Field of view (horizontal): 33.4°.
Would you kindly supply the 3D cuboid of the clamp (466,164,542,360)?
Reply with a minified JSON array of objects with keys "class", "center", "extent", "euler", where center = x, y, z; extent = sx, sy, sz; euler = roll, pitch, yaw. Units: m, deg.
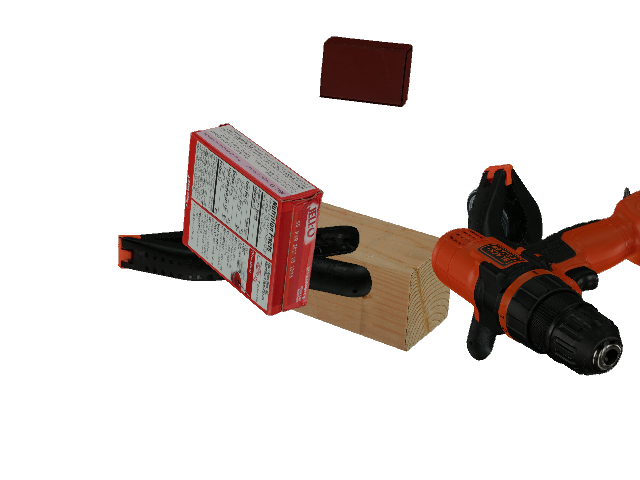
[{"class":"clamp","center":[0.162,0.022,0.946],"extent":[0.120,0.171,0.039],"euler":[-22,8,-40]}]

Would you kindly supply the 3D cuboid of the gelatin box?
[{"class":"gelatin box","center":[-0.039,-0.012,0.585],"extent":[0.030,0.073,0.089],"euler":[-18,40,-36]}]

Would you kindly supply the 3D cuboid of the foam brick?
[{"class":"foam brick","center":[0.042,-0.154,0.973],"extent":[0.078,0.051,0.053],"euler":[8,18,9]}]

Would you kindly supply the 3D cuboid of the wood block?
[{"class":"wood block","center":[0.023,0.028,1.097],"extent":[0.206,0.091,0.090],"euler":[18,31,30]}]

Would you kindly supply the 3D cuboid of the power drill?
[{"class":"power drill","center":[0.197,0.024,0.752],"extent":[0.187,0.057,0.185],"euler":[-13,28,-23]}]

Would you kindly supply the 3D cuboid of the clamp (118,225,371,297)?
[{"class":"clamp","center":[-0.058,0.014,0.864],"extent":[0.210,0.036,0.164],"euler":[0,12,-8]}]

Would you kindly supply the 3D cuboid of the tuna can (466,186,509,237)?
[{"class":"tuna can","center":[0.207,-0.028,1.220],"extent":[0.033,0.086,0.086],"euler":[-31,13,-23]}]
